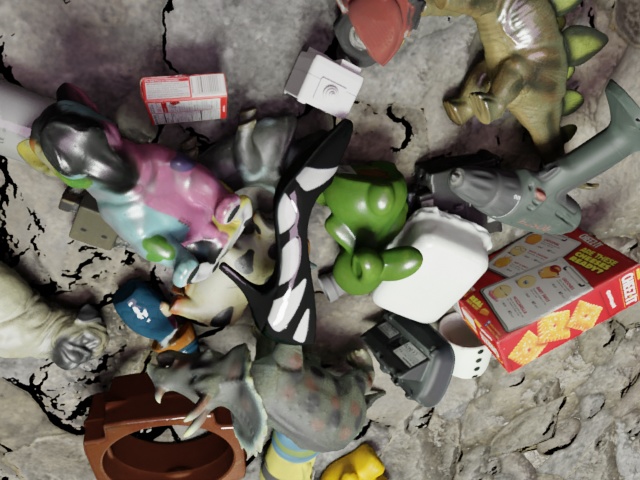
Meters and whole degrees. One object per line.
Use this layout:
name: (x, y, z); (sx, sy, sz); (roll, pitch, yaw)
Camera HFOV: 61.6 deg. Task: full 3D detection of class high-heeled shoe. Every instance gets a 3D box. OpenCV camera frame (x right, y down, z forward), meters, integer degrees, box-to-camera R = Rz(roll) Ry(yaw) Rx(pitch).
high-heeled shoe: (-0.001, -0.002, 0.603); (0.145, 0.086, 0.248); (39, 90, -15)

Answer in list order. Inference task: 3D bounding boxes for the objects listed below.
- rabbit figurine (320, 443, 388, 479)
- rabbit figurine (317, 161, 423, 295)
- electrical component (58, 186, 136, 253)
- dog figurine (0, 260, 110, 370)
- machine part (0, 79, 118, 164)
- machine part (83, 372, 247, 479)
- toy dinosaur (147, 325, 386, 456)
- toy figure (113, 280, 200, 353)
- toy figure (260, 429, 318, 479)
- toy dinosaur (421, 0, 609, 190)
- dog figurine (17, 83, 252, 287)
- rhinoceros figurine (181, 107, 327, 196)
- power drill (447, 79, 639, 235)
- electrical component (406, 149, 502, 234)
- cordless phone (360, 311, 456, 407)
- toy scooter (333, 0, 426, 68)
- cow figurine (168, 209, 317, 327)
rabbit figurine: (0.058, 0.439, 0.861); (0.162, 0.173, 0.121); (-15, 120, -13)
rabbit figurine: (0.065, -0.002, 0.680); (0.121, 0.159, 0.170); (-7, 115, -22)
electrical component: (-0.258, -0.030, 0.645); (0.102, 0.045, 0.078); (17, 136, -18)
dog figurine: (-0.355, 0.073, 0.643); (0.190, 0.121, 0.172); (-2, 118, -29)
machine part: (-0.310, -0.119, 0.569); (0.243, 0.079, 0.079); (20, 106, -23)
machine part: (-0.204, 0.268, 0.740); (0.201, 0.087, 0.200); (-5, 129, -9)
toy dinosaur: (-0.016, 0.210, 0.708); (0.131, 0.192, 0.404); (-31, 130, 35)
toy figure: (-0.206, 0.117, 0.713); (0.058, 0.064, 0.154); (-56, 128, -30)
toy figure: (-0.042, 0.320, 0.834); (0.089, 0.082, 0.180); (11, 119, 1)
toy dinosaur: (0.252, -0.221, 0.665); (0.198, 0.105, 0.470); (-32, 122, -4)
dog figurine: (-0.185, -0.058, 0.544); (0.219, 0.191, 0.108); (36, 90, 0)
rhinoceros figurine: (-0.077, -0.096, 0.645); (0.190, 0.073, 0.112); (-21, 115, -5)
power drill: (0.293, -0.090, 0.655); (0.232, 0.086, 0.207); (22, 122, -39)
electrical component: (0.180, -0.056, 0.741); (0.134, 0.058, 0.114); (-12, 114, -9)
cordless phone: (0.146, 0.203, 0.798); (0.089, 0.147, 0.184); (-32, 123, -12)
toy scooter: (0.060, -0.289, 0.584); (0.135, 0.075, 0.183); (-24, 114, 21)
cow figurine: (-0.091, 0.034, 0.692); (0.127, 0.086, 0.195); (32, 105, -27)
